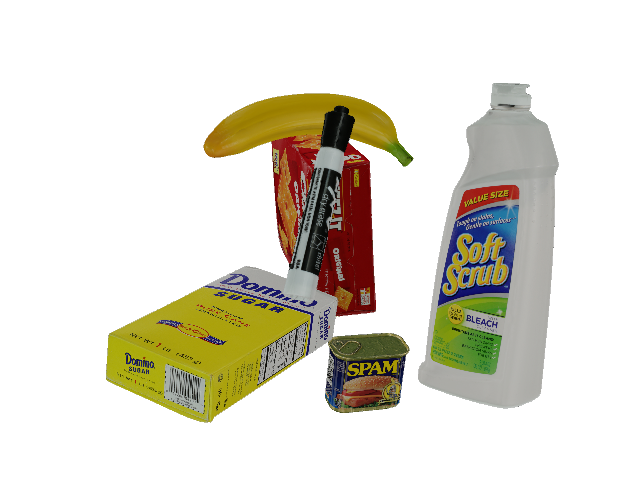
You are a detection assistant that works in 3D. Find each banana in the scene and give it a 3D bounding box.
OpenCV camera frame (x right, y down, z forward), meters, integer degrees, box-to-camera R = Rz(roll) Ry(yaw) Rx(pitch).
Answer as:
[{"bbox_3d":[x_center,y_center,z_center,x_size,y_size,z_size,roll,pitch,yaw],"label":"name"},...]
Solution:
[{"bbox_3d":[-0.012,-0.103,0.962,0.197,0.069,0.037,0,-42,-19],"label":"banana"}]

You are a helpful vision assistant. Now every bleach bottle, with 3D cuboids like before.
[{"bbox_3d":[0.137,0.001,0.854,0.103,0.251,0.067,12,15,41],"label":"bleach bottle"}]

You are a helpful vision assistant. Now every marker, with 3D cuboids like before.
[{"bbox_3d":[0.000,-0.023,0.640,0.020,0.121,0.020,12,-12,2],"label":"marker"}]

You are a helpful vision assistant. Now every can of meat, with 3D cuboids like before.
[{"bbox_3d":[0.058,0.171,1.373,0.102,0.084,0.057,-2,24,-17],"label":"can of meat"}]

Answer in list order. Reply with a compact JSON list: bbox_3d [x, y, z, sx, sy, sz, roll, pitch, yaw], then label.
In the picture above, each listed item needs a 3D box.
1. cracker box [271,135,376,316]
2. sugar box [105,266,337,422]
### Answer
[{"bbox_3d":[0.000,-0.031,1.169,0.072,0.164,0.214,-7,19,-10],"label":"cracker box"},{"bbox_3d":[-0.069,0.072,0.809,0.093,0.048,0.175,19,27,25],"label":"sugar box"}]
